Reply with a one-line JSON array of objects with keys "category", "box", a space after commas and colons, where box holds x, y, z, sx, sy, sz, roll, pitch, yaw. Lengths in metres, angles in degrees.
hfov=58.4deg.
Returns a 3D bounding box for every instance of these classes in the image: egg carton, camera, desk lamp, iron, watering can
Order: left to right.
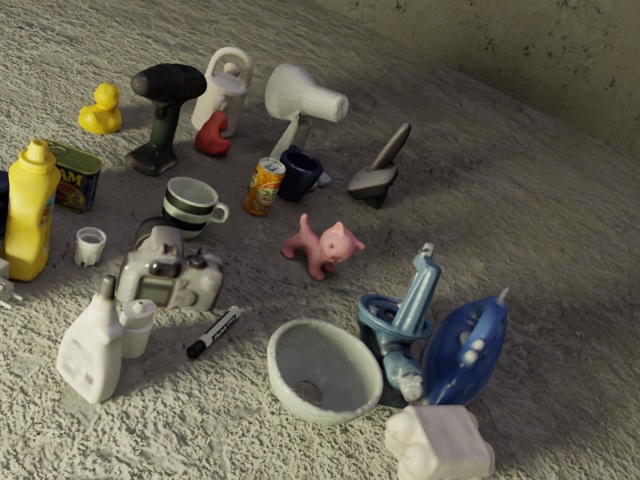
[{"category": "camera", "box": [-0.217, 0.023, 0.842, 0.143, 0.100, 0.136, 10, 36, -25]}, {"category": "watering can", "box": [-0.212, -0.337, 1.265, 0.101, 0.194, 0.172, 5, 38, -30]}, {"category": "desk lamp", "box": [-0.035, -0.253, 1.256, 0.203, 0.213, 0.118, 39, 34, 18]}, {"category": "egg carton", "box": [0.163, 0.280, 0.781, 0.151, 0.069, 0.107, 7, 37, -28]}, {"category": "iron", "box": [0.244, 0.173, 0.923, 0.118, 0.141, 0.259, 34, 33, 11]}]

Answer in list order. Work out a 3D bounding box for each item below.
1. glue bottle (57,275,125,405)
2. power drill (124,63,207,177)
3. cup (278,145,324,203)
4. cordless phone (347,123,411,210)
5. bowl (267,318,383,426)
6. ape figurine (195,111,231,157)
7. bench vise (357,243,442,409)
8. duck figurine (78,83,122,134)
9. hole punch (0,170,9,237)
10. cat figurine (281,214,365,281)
[{"category": "glue bottle", "box": [-0.248, 0.104, 0.638, 0.078, 0.173, 0.037, 38, 34, 17]}, {"category": "power drill", "box": [-0.288, -0.227, 1.043, 0.075, 0.208, 0.230, 28, 32, 2]}, {"category": "cup", "box": [-0.055, -0.135, 1.185, 0.092, 0.095, 0.117, 6, 38, -29]}, {"category": "cordless phone", "box": [0.143, -0.177, 1.303, 0.094, 0.185, 0.148, 26, 32, 0]}, {"category": "bowl", "box": [-0.003, 0.191, 0.784, 0.168, 0.074, 0.167, 19, 33, -13]}, {"category": "ape figurine", "box": [-0.219, -0.227, 1.201, 0.076, 0.092, 0.077, 3, 40, -33]}, {"category": "bench vise", "box": [0.135, 0.126, 0.838, 0.122, 0.219, 0.207, 4, 39, -32]}, {"category": "duck figurine", "box": [-0.420, -0.261, 1.110, 0.077, 0.086, 0.104, 25, 32, -3]}, {"category": "hole punch", "box": [-0.467, -0.063, 0.793, 0.101, 0.091, 0.109, 36, 33, 14]}, {"category": "cat figurine", "box": [0.009, 0.004, 1.016, 0.127, 0.117, 0.067, 35, 33, 13]}]
